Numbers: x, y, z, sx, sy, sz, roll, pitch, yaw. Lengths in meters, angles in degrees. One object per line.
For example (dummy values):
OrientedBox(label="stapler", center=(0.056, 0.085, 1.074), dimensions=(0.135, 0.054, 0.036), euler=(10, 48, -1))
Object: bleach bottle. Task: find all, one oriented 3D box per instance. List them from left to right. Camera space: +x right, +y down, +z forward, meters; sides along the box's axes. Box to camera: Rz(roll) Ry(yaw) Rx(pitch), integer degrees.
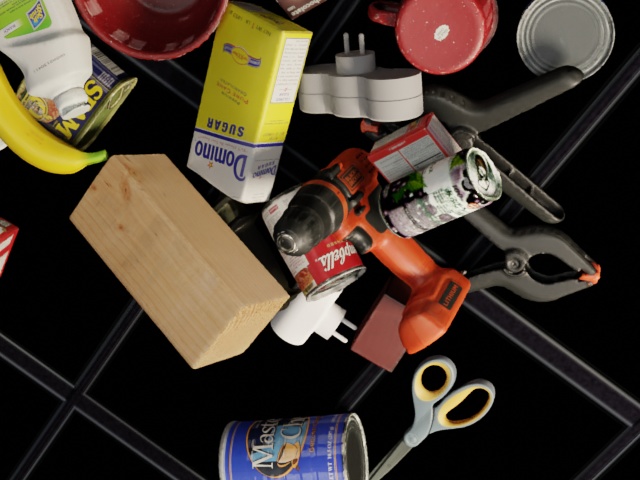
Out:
OrientedBox(label="bleach bottle", center=(-0.292, -0.228, 1.017), dimensions=(0.103, 0.068, 0.251), euler=(-27, 86, 16))

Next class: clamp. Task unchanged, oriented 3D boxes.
OrientedBox(label="clamp", center=(0.144, -0.107, 1.005), dimensions=(0.210, 0.036, 0.165), euler=(16, 128, 11))
OrientedBox(label="clamp", center=(0.187, 0.026, 1.059), dimensions=(0.171, 0.039, 0.120), euler=(21, 121, 12))

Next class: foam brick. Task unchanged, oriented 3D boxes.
OrientedBox(label="foam brick", center=(0.074, 0.086, 1.100), dimensions=(0.051, 0.053, 0.078), euler=(30, 115, 0))

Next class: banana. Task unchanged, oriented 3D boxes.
OrientedBox(label="banana", center=(-0.297, -0.131, 1.053), dimensions=(0.069, 0.037, 0.198), euler=(-44, 94, 1))

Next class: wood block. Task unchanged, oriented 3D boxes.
OrientedBox(label="wood block", center=(-0.141, 0.017, 1.063), dimensions=(0.206, 0.090, 0.090), euler=(47, 115, 17))

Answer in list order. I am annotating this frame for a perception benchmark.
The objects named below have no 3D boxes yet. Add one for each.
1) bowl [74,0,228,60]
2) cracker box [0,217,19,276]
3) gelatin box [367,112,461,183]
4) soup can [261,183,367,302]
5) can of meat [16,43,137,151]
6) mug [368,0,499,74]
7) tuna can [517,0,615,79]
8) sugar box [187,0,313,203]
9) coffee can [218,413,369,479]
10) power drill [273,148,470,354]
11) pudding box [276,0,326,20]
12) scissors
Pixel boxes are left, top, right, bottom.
OrientedBox(label="bowl", center=(-0.156, -0.256, 1.017), dimensions=(0.162, 0.055, 0.162), euler=(5, 112, 11))
OrientedBox(label="cracker box", center=(-0.449, 0.039, 1.193), dimensions=(0.164, 0.072, 0.214), euler=(30, 116, 2))
OrientedBox(label="gelatin box", center=(0.101, -0.068, 1.010), dimensions=(0.073, 0.030, 0.089), euler=(-25, 116, 40))
OrientedBox(label="soup can", center=(-0.007, 0.001, 1.059), dimensions=(0.069, 0.068, 0.102), euler=(-34, 76, 22))
OrientedBox(label="can of meat", center=(-0.249, -0.151, 1.080), dimensions=(0.084, 0.057, 0.102), euler=(41, 113, -2))
OrientedBox(label="mug", center=(0.101, -0.200, 0.966), dimensions=(0.117, 0.081, 0.093), euler=(13, 113, 8))
OrientedBox(label="tuna can", center=(0.222, -0.188, 0.968), dimensions=(0.086, 0.033, 0.086), euler=(4, 112, 11))
OrientedBox(label="sugar box", center=(-0.072, -0.133, 1.031), dimensions=(0.093, 0.048, 0.176), euler=(34, 117, 37))
OrientedBox(label="coffee can", center=(-0.027, 0.243, 1.158), dimensions=(0.140, 0.102, 0.103), euler=(-7, 109, 15))
OrientedBox(label="power drill", center=(0.050, 0.014, 1.002), dimensions=(0.057, 0.184, 0.187), euler=(-36, 98, 37))
OrientedBox(label="pudding box", center=(-0.005, -0.264, 0.968), dimensions=(0.114, 0.039, 0.090), euler=(-24, 135, 22))
OrientedBox(label="scissors", center=(0.095, 0.195, 1.158), dimensions=(0.202, 0.016, 0.096), euler=(-34, 99, 22))
